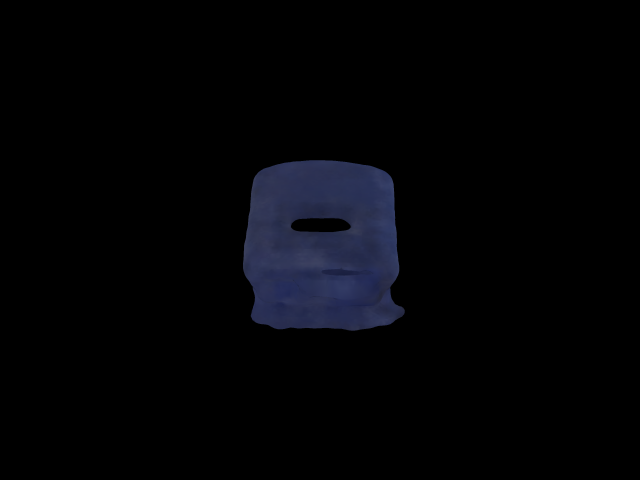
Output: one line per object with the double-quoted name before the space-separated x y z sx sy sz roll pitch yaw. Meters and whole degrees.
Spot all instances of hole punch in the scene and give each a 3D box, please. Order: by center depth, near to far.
"hole punch" 0.004 0.001 0.400 0.108 0.091 0.101 0 28 0
